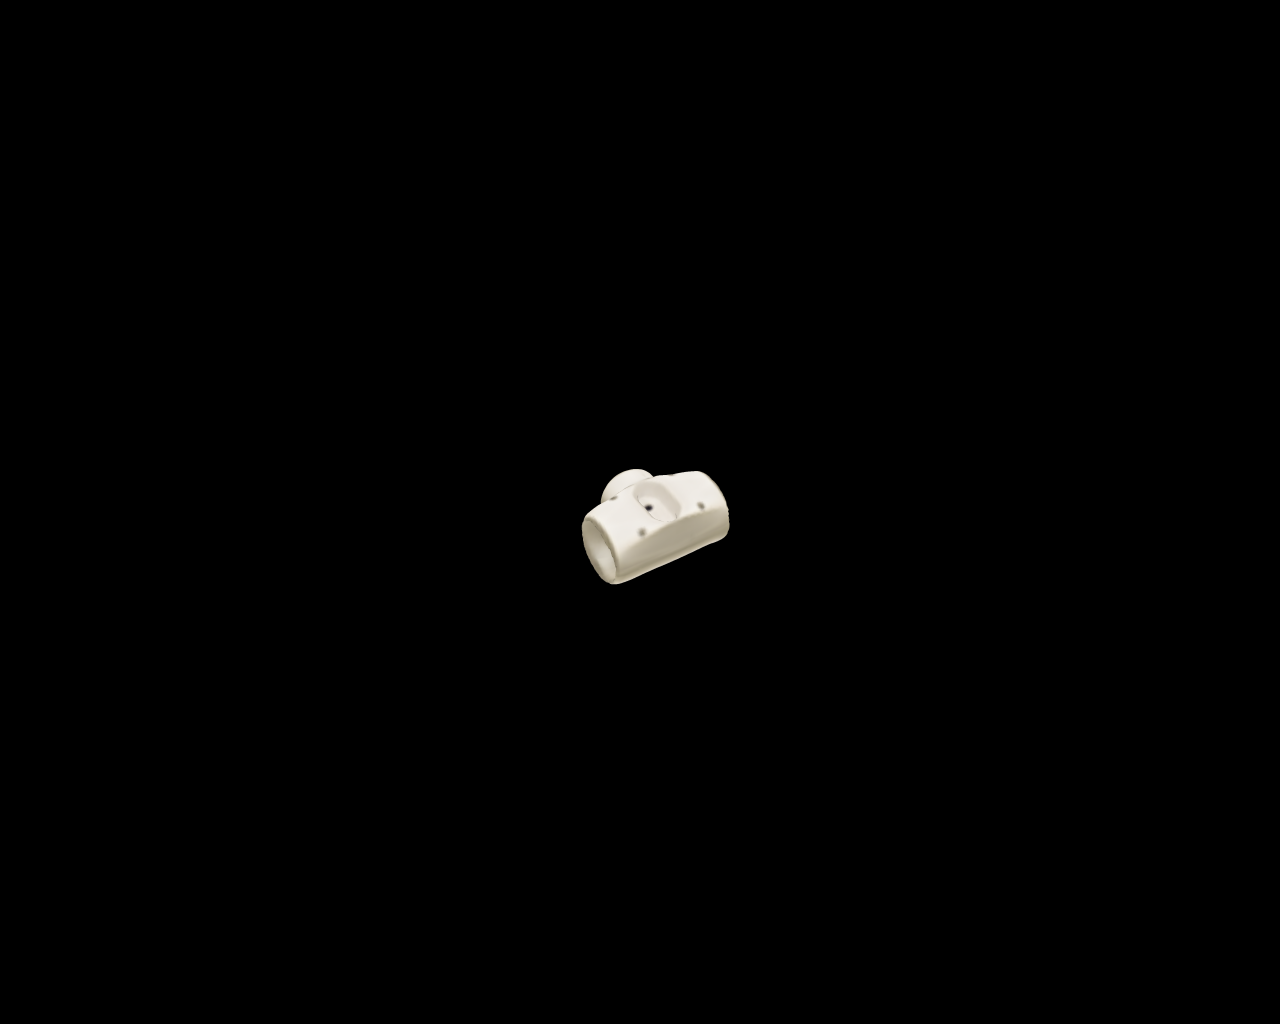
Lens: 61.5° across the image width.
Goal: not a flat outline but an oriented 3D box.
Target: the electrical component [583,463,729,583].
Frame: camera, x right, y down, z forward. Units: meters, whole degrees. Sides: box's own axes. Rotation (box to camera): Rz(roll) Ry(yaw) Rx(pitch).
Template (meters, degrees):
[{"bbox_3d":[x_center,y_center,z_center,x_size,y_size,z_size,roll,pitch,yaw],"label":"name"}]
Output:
[{"bbox_3d":[0.001,-0.003,0.650,0.077,0.043,0.079,-22,49,-21],"label":"electrical component"}]
